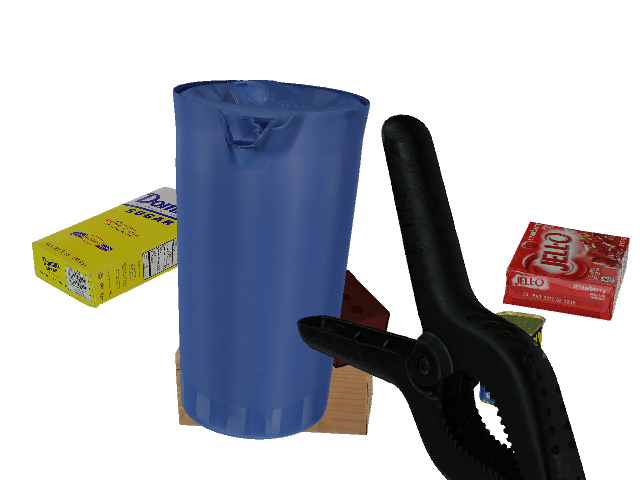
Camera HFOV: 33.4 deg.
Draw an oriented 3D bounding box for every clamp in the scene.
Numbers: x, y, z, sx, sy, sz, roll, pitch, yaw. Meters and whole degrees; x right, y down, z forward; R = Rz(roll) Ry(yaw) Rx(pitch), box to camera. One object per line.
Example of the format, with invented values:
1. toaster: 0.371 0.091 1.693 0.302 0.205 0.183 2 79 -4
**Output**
1. clamp: 0.065 0.049 0.533 0.036 0.165 0.210 -10 42 -33

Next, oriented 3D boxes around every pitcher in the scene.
1. pitcher: -0.038 0.008 0.763 0.148 0.243 0.145 -8 21 -35

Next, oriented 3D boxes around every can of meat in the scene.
1. can of meat: 0.211 0.131 1.180 0.058 0.084 0.102 6 11 23

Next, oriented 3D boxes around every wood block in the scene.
1. wood block: -0.048 0.150 1.175 0.206 0.091 0.090 2 22 6

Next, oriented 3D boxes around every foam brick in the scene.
1. foam brick: 0.020 0.071 0.987 0.052 0.051 0.078 -12 37 -29

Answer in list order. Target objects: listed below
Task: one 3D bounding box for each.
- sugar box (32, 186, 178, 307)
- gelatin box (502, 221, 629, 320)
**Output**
1. sugar box: -0.190 0.002 1.075 0.093 0.048 0.175 24 38 33
2. gelatin box: 0.173 0.020 0.745 0.073 0.030 0.089 10 25 19
